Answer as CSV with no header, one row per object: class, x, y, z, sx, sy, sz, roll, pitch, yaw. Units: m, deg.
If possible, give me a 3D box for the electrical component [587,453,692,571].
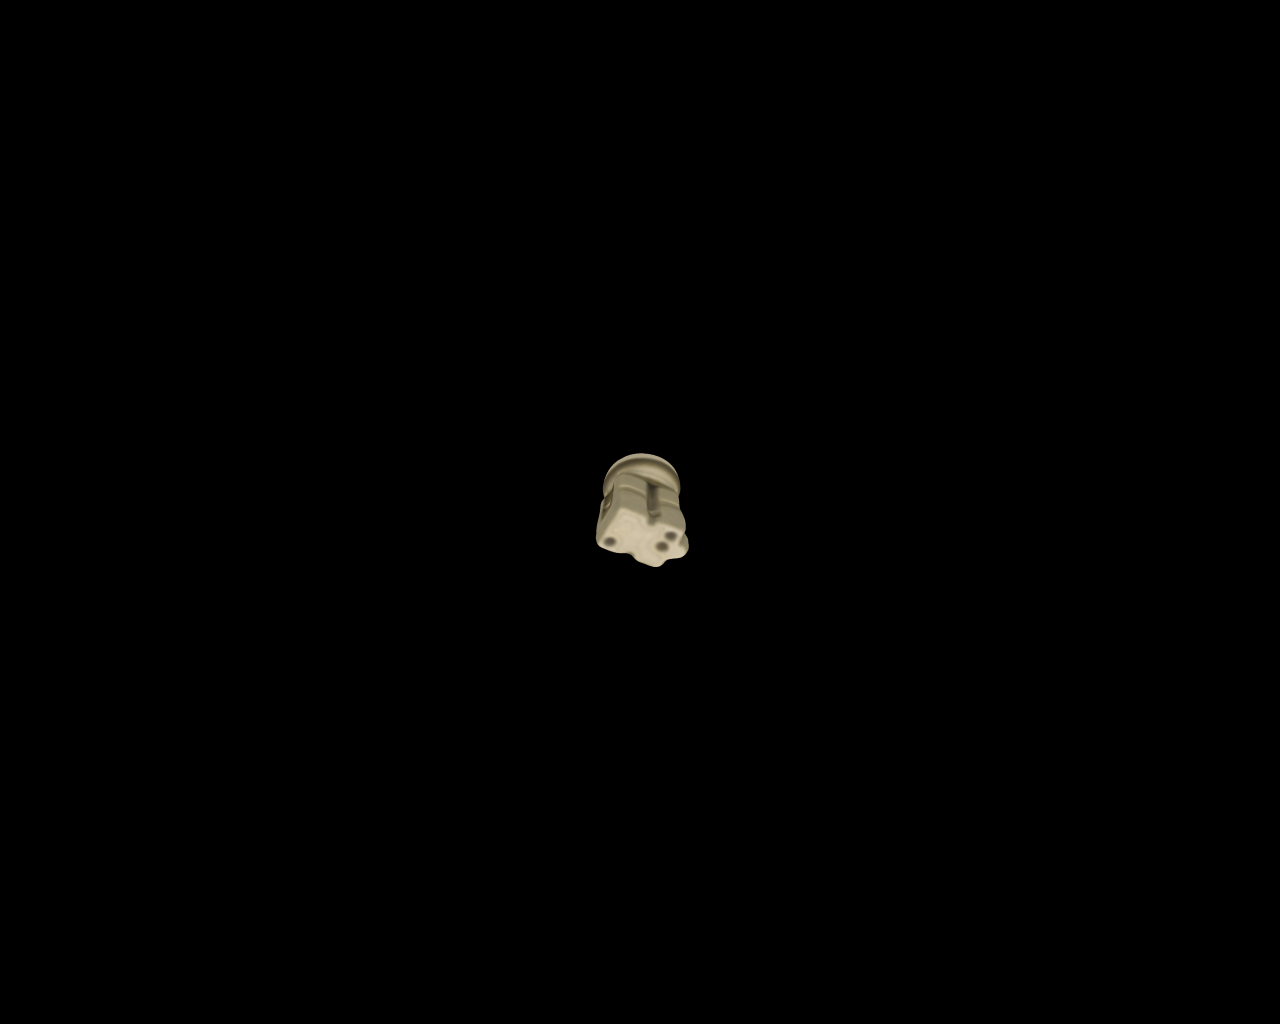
electrical component,0.001,-0.003,0.650,0.066,0.048,0.055,22,38,-18
